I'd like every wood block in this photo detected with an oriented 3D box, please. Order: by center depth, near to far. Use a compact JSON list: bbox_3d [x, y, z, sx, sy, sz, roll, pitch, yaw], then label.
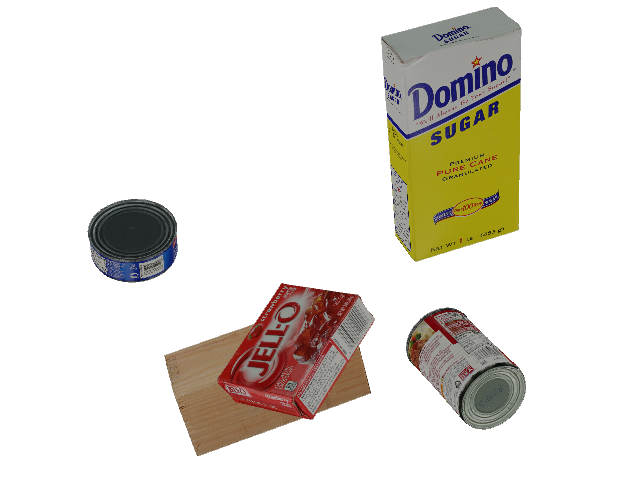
[{"bbox_3d":[-0.060,0.151,1.200,0.206,0.091,0.090,-19,27,-7],"label":"wood block"}]

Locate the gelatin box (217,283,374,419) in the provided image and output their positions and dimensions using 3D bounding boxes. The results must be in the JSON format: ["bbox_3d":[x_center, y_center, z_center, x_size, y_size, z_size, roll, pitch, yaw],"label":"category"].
[{"bbox_3d":[-0.017,0.073,0.717,0.073,0.089,0.030,6,-39,43],"label":"gelatin box"}]

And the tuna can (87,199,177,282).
[{"bbox_3d":[-0.182,0.000,1.044,0.086,0.034,0.086,2,45,-2],"label":"tuna can"}]

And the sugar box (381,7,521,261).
[{"bbox_3d":[0.099,-0.075,0.787,0.093,0.176,0.048,-17,41,-12],"label":"sugar box"}]

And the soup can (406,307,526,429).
[{"bbox_3d":[0.130,0.114,0.958,0.068,0.068,0.102,0,25,-25],"label":"soup can"}]
